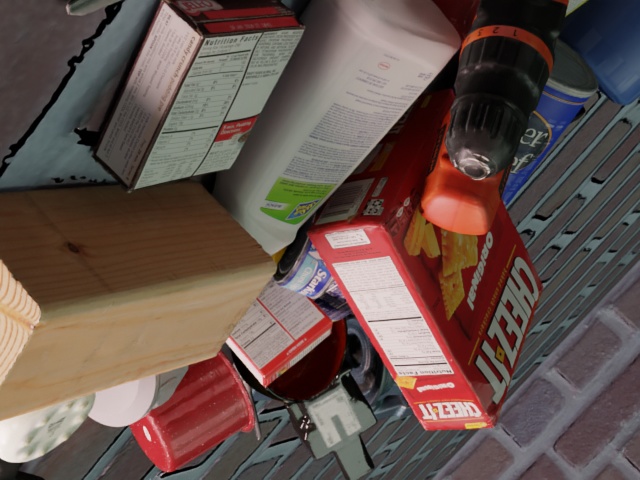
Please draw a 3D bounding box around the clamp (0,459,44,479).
[{"bbox_3d":[-0.260,0.189,0.776,0.120,0.039,0.171,-41,157,-26],"label":"clamp"}]

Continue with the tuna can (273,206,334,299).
[{"bbox_3d":[-0.006,0.001,0.840,0.086,0.033,0.086,-58,-161,33],"label":"tuna can"}]

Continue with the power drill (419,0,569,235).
[{"bbox_3d":[0.107,-0.080,0.671,0.188,0.057,0.184,99,11,-62],"label":"power drill"}]

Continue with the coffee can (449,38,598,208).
[{"bbox_3d":[0.153,-0.104,0.906,0.102,0.103,0.140,-18,148,-51],"label":"coffee can"}]

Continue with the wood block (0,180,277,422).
[{"bbox_3d":[-0.131,0.028,0.629,0.090,0.091,0.205,-54,158,24],"label":"wood block"}]

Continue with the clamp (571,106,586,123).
[{"bbox_3d":[0.207,-0.110,1.099,0.210,0.036,0.164,-42,160,0],"label":"clamp"}]

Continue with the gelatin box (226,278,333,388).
[{"bbox_3d":[-0.045,0.063,0.869,0.073,0.089,0.030,-38,161,-17],"label":"gelatin box"}]

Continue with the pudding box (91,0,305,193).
[{"bbox_3d":[-0.069,-0.085,0.606,0.089,0.039,0.114,-18,145,-51],"label":"pudding box"}]

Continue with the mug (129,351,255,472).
[{"bbox_3d":[-0.119,0.141,0.905,0.081,0.093,0.117,-29,-168,-26],"label":"mug"}]

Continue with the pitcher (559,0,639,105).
[{"bbox_3d":[0.318,-0.241,0.946,0.243,0.145,0.149,-46,149,14],"label":"pitcher"}]

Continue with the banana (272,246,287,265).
[{"bbox_3d":[-0.084,0.035,0.825,0.198,0.037,0.069,-46,141,1],"label":"banana"}]

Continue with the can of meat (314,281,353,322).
[{"bbox_3d":[0.030,0.012,0.899,0.084,0.057,0.102,-38,-156,58],"label":"can of meat"}]

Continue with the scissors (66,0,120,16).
[{"bbox_3d":[-0.041,-0.148,0.564,0.201,0.016,0.096,-39,159,-15],"label":"scissors"}]

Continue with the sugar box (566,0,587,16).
[{"bbox_3d":[0.202,-0.248,0.803,0.093,0.048,0.176,-36,155,-23],"label":"sugar box"}]

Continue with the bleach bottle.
[{"bbox_3d":[-0.020,-0.062,0.709,0.102,0.068,0.251,8,132,-45],"label":"bleach bottle"}]

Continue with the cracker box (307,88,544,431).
[{"bbox_3d":[0.093,0.017,0.831,0.213,0.072,0.164,59,42,-29],"label":"cracker box"}]

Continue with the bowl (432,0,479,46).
[{"bbox_3d":[0.113,-0.187,0.733,0.162,0.055,0.162,-38,160,-17],"label":"bowl"}]
